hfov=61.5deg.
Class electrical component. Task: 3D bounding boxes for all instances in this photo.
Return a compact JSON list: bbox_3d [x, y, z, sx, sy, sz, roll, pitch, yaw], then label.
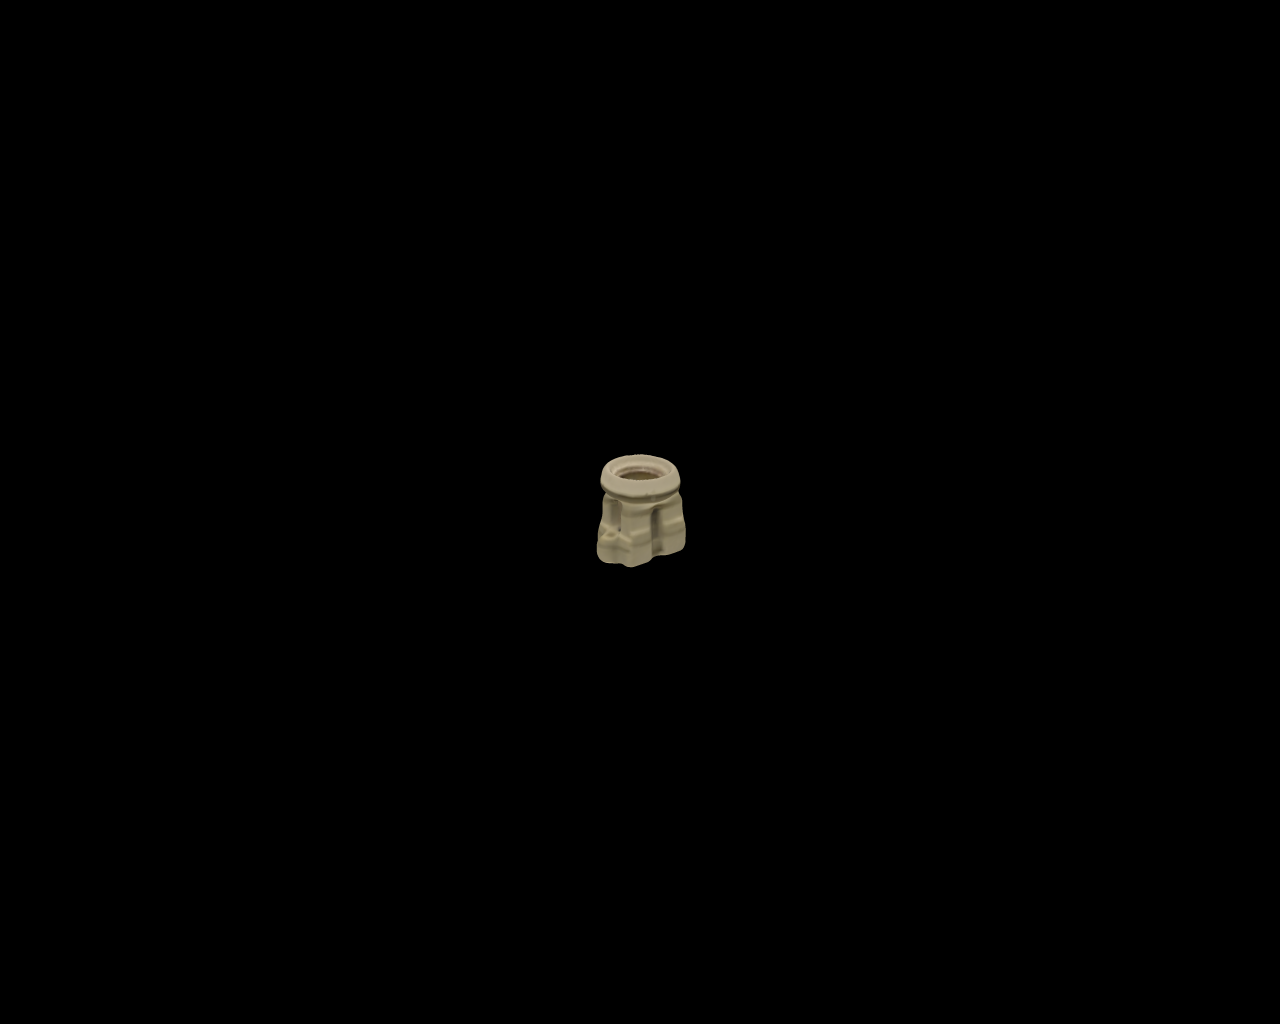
[{"bbox_3d":[0.001,-0.003,0.650,0.066,0.055,0.048,-18,32,-31],"label":"electrical component"}]
